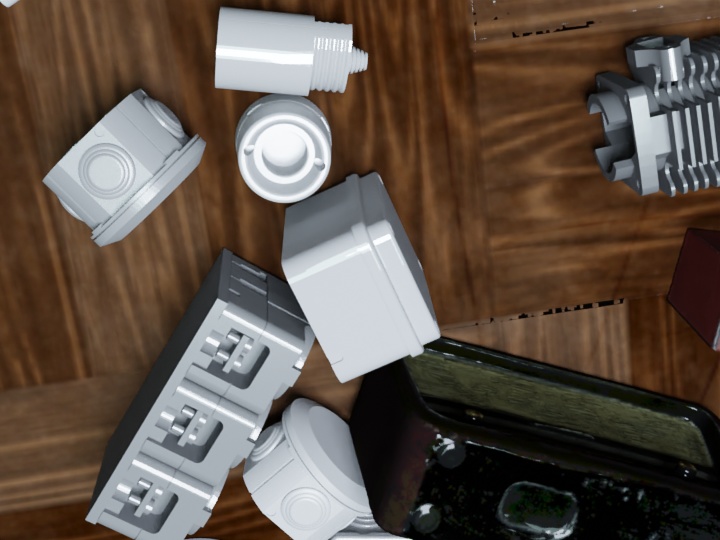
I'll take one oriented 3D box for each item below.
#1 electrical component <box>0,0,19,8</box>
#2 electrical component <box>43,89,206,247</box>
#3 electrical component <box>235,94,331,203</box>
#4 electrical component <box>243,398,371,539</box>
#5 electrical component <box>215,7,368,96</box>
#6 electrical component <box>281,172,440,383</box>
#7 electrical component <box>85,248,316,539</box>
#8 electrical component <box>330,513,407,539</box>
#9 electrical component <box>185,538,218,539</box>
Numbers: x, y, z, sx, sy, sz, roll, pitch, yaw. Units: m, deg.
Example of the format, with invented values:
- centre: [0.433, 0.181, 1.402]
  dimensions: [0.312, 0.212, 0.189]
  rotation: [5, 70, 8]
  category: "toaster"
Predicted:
- centre: [-0.164, -0.159, 0.563]
  dimensions: [0.061, 0.035, 0.035]
  rotation: [-32, 108, 9]
  category: "electrical component"
- centre: [-0.126, -0.055, 0.578]
  dimensions: [0.080, 0.080, 0.051]
  rotation: [-42, 102, 9]
  category: "electrical component"
- centre: [-0.042, -0.067, 0.598]
  dimensions: [0.055, 0.047, 0.055]
  rotation: [-2, 109, -4]
  category: "electrical component"
- centre: [-0.028, 0.121, 0.647]
  dimensions: [0.051, 0.080, 0.080]
  rotation: [-41, 107, 14]
  category: "electrical component"
- centre: [-0.036, -0.117, 0.583]
  dimensions: [0.081, 0.043, 0.043]
  rotation: [4, 108, -6]
  category: "electrical component"
- centre: [0.000, 0.000, 0.590]
  dimensions: [0.057, 0.113, 0.078]
  rotation: [-24, 109, 6]
  category: "electrical component"
- centre: [-0.089, 0.076, 0.620]
  dimensions: [0.062, 0.089, 0.150]
  rotation: [29, 104, -14]
  category: "electrical component"
- centre: [0.022, 0.197, 0.692]
  dimensions: [0.100, 0.048, 0.099]
  rotation: [2, 108, -5]
  category: "electrical component"
- centre: [-0.104, 0.234, 0.687]
  dimensions: [0.108, 0.060, 0.108]
  rotation: [-2, 109, -4]
  category: "electrical component"
